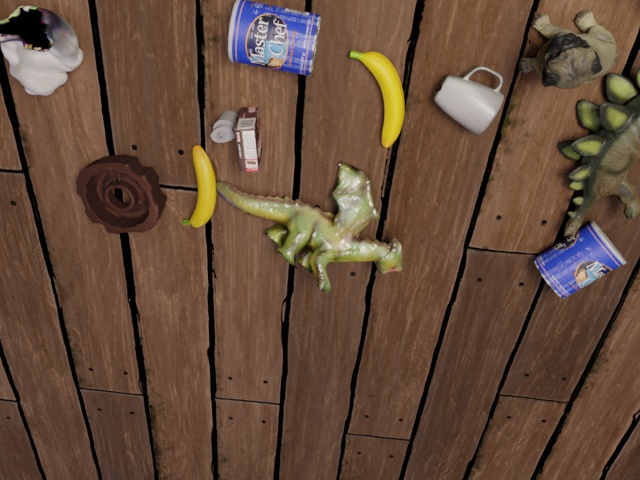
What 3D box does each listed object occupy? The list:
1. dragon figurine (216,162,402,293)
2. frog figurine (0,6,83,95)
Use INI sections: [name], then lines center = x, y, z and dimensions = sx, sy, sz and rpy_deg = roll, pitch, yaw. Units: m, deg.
[dragon figurine]
center = 0.003, -0.053, 1.059
dimensions = 0.409, 0.123, 0.241
rpy_deg = 43, 98, -5
[frog figurine]
center = -0.494, -0.330, 0.922
dimensions = 0.137, 0.125, 0.157
rpy_deg = 1, 159, -6
